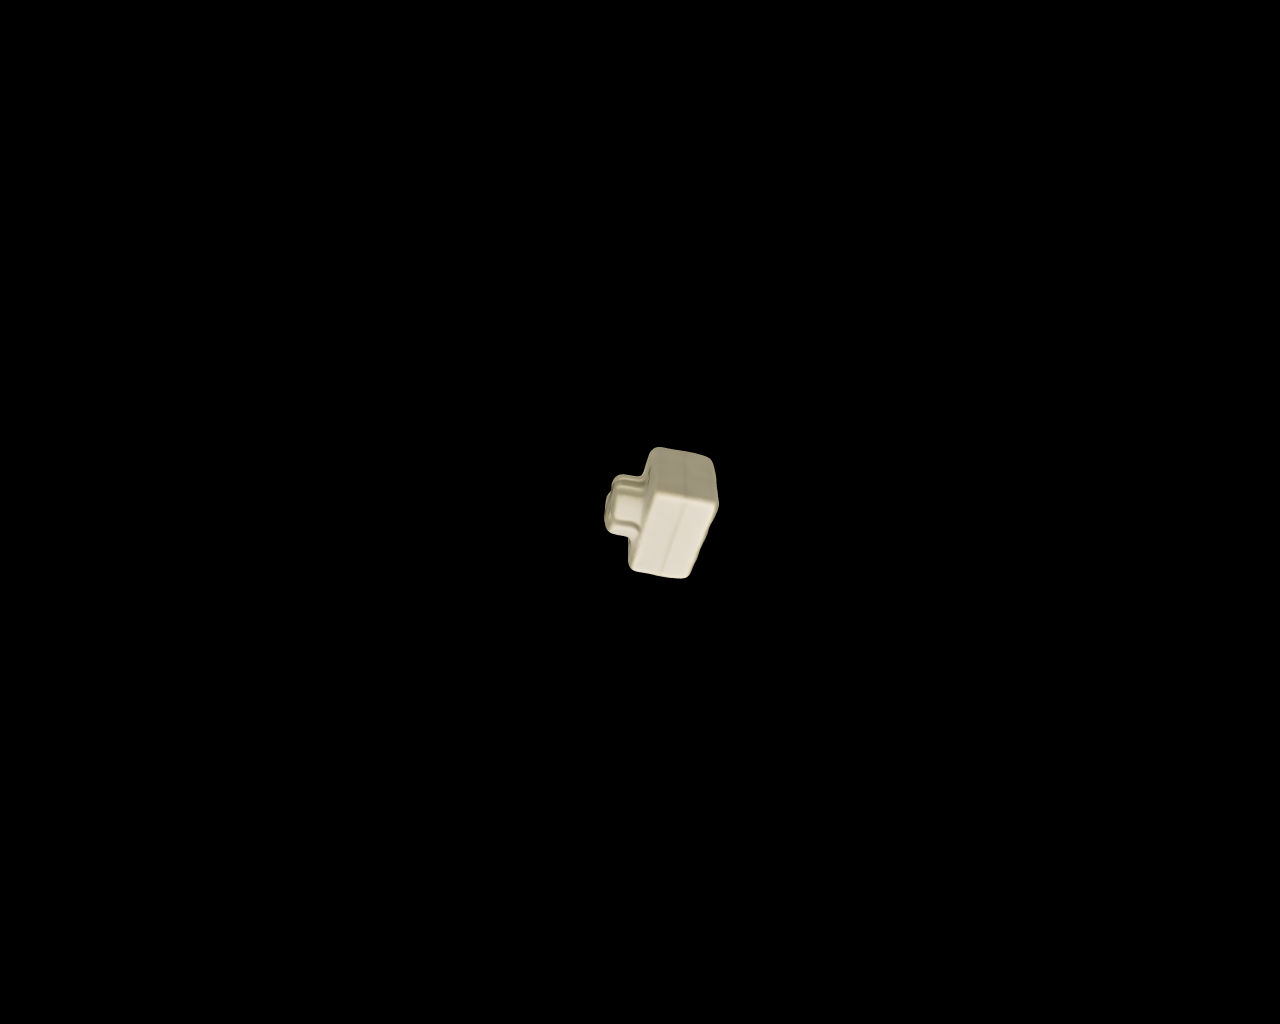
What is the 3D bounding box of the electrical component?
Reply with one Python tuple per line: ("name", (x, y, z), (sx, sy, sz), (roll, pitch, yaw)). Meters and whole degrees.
("electrical component", (0.001, -0.003, 0.650), (0.077, 0.065, 0.047), (11, 40, -9))
